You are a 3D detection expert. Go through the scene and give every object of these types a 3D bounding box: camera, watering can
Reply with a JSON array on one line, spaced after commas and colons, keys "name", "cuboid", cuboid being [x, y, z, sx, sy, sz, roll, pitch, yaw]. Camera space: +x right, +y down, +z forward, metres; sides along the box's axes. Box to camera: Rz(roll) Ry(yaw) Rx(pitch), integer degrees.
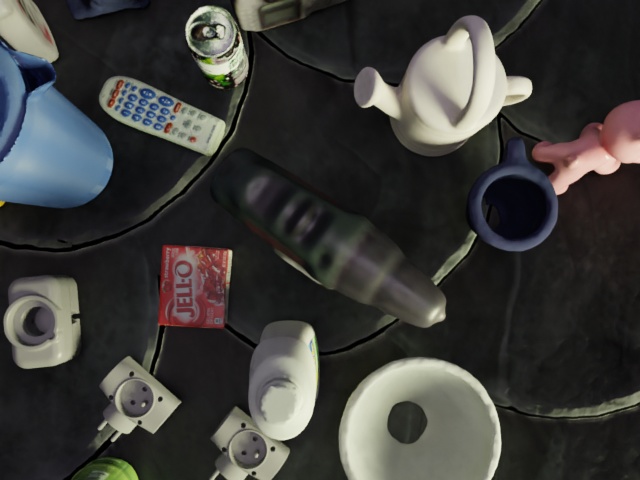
[{"name": "camera", "cuboid": [-0.043, -0.321, 0.622, 0.143, 0.100, 0.137, -19, 88, -3]}, {"name": "watering can", "cuboid": [0.125, -0.149, 0.572, 0.173, 0.194, 0.101, -25, 88, -3]}]

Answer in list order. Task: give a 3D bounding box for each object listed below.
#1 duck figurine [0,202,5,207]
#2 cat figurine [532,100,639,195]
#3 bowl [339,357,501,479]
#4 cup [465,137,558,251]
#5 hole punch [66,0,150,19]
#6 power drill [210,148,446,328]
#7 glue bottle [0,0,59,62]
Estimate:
[{"name": "duck figurine", "cuboid": [-0.392, -0.068, 0.604, 0.104, 0.086, 0.077, 16, 87, -1]}, {"name": "cat figurine", "cuboid": [0.310, -0.104, 0.614, 0.128, 0.117, 0.067, -24, 88, -3]}, {"name": "bowl", "cuboid": [0.101, 0.204, 0.612, 0.167, 0.074, 0.167, 0, 87, -2]}, {"name": "cup", "cuboid": [0.195, -0.045, 0.618, 0.091, 0.095, 0.118, 3, 87, -2]}, {"name": "hole punch", "cuboid": [-0.245, -0.311, 0.619, 0.101, 0.091, 0.109, -12, 87, -2]}, {"name": "power drill", "cuboid": [0.005, 0.002, 0.553, 0.229, 0.208, 0.076, 34, 86, 0]}, {"name": "glue bottle", "cuboid": [-0.323, -0.238, 0.571, 0.037, 0.173, 0.078, -29, 88, -3]}]
